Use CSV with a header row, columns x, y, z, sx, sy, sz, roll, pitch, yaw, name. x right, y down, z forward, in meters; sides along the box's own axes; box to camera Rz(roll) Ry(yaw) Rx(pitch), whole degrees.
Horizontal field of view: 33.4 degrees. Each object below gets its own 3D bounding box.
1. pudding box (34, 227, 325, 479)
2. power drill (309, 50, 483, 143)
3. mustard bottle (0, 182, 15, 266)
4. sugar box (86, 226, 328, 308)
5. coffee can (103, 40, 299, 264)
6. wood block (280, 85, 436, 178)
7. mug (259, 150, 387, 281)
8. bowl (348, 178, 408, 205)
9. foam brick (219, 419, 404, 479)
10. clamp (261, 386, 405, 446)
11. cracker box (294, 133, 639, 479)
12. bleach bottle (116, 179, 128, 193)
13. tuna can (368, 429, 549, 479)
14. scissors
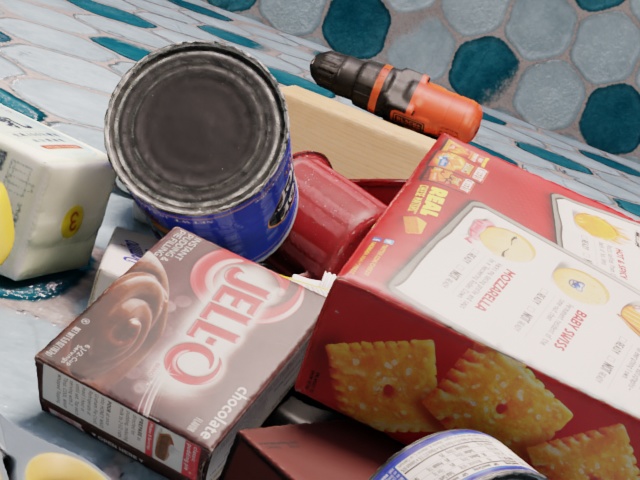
x,y,z,sx,sy,sz,roll,pitch,yaw,name
-0.059,0.051,0.485,0.090,0.039,0.113,24,43,16,pudding box
0.076,-0.119,1.139,0.184,0.057,0.187,24,-19,11,power drill
-0.185,0.022,0.448,0.096,0.058,0.192,-7,21,-9,mustard bottle
-0.039,0.046,0.597,0.176,0.048,0.093,15,12,-8,sugar box
-0.066,-0.045,0.646,0.103,0.103,0.140,22,-13,6,coffee can
0.046,-0.072,1.043,0.206,0.091,0.090,22,14,7,wood block
-0.005,0.001,0.742,0.117,0.093,0.082,-28,50,-35,mug
0.089,-0.019,0.824,0.162,0.055,0.162,0,3,0,bowl
0.002,0.107,0.420,0.078,0.051,0.053,5,20,-45,foam brick
0.030,0.100,0.509,0.171,0.039,0.120,13,10,-2,clamp
0.118,0.050,0.477,0.214,0.072,0.164,26,33,9,cracker box
-0.135,-0.093,0.941,0.102,0.068,0.251,16,13,-18,bleach bottle
0.047,0.113,0.390,0.085,0.086,0.034,9,17,-36,tuna can
-0.125,0.075,0.437,0.096,0.016,0.202,17,15,-15,scissors
